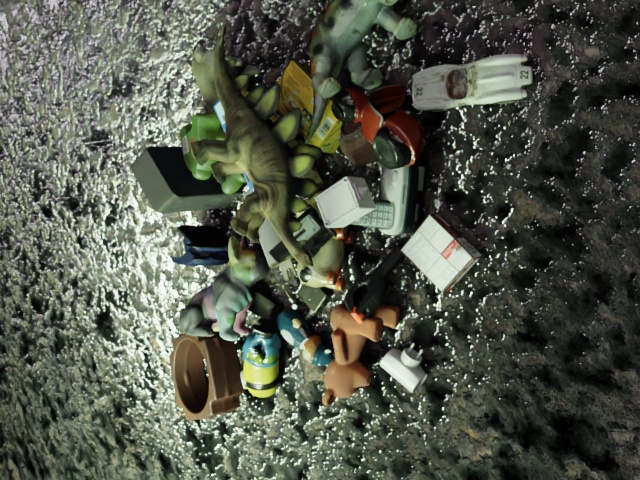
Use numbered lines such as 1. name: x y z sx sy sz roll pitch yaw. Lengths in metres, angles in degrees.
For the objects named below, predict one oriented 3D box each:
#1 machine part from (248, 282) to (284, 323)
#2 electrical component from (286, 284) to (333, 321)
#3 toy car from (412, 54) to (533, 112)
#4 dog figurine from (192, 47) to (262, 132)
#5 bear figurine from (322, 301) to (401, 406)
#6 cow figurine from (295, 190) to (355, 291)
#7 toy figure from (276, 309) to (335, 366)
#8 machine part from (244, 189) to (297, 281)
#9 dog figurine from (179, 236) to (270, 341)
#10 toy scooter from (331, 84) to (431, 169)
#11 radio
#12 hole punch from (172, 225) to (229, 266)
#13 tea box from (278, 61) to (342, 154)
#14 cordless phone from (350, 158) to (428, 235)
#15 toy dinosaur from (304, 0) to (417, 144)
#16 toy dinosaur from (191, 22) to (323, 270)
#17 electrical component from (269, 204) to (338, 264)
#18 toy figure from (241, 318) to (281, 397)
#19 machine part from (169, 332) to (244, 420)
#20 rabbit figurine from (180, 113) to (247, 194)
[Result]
1. machine part: -0.140 0.135 1.208 0.139 0.039 0.084 34 107 31
2. electrical component: -0.023 0.111 1.115 0.078 0.045 0.102 52 120 23
3. toy car: 0.246 -0.257 0.888 0.202 0.056 0.073 2 94 36
4. dog figurine: -0.229 -0.304 1.162 0.121 0.172 0.190 28 102 42
5. bear figurine: 0.070 0.218 1.014 0.132 0.120 0.195 7 99 31
6. cow figurine: -0.002 -0.003 1.061 0.127 0.085 0.195 4 78 22
7. toy figure: -0.030 0.210 1.122 0.058 0.064 0.155 -46 61 0
8. machine part: -0.100 -0.032 1.141 0.079 0.079 0.243 -29 76 34
9. dog figurine: -0.206 0.098 1.161 0.192 0.108 0.219 4 87 16
10. toy scooter: 0.120 -0.204 0.901 0.184 0.135 0.075 47 152 21
11. radio: -0.281 -0.133 1.173 0.073 0.229 0.131 -37 77 33
12. hole punch: -0.268 0.028 1.238 0.116 0.142 0.092 33 111 44
13. tea box: -0.014 -0.263 1.067 0.098 0.068 0.170 -49 66 26
14. cordless phone: 0.095 -0.088 0.976 0.184 0.088 0.146 8 98 28
15. toy dinosaur: 0.053 -0.373 0.949 0.404 0.131 0.192 -46 45 23
16. toy dinosaur: -0.114 -0.165 0.944 0.199 0.105 0.471 -29 81 4
17. electrical component: -0.035 0.000 0.999 0.119 0.047 0.075 -45 68 0
18. toy figure: -0.125 0.261 1.163 0.089 0.082 0.180 32 122 34
19. machine part: -0.267 0.310 1.259 0.201 0.087 0.201 -29 72 46
20. rabbit figurine: -0.189 -0.186 1.133 0.121 0.170 0.159 -31 70 52
